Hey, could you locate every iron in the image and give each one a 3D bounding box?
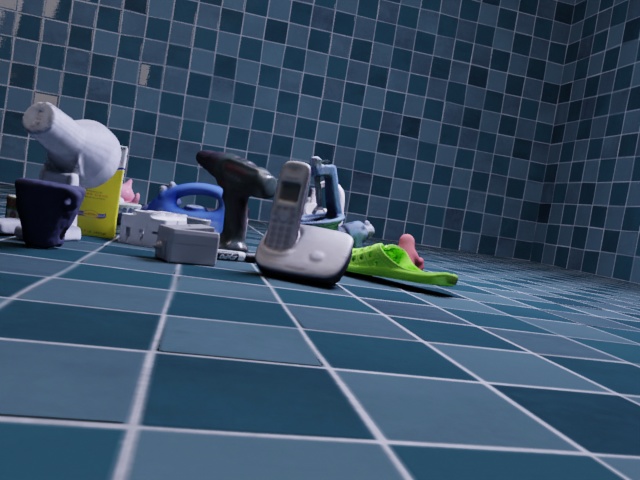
[{"bbox_3d":[-0.301,-0.074,1.351,0.258,0.141,0.118,9,3,-7],"label":"iron"}]

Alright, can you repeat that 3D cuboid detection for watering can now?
[{"bbox_3d":[0.012,-0.059,1.502,0.101,0.194,0.173,9,3,1],"label":"watering can"}]

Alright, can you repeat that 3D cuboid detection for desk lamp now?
[{"bbox_3d":[-0.431,-0.110,0.948,0.117,0.213,0.203,9,3,8],"label":"desk lamp"}]

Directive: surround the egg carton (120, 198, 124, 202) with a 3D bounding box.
[{"bbox_3d":[-0.537,-0.078,1.416,0.107,0.069,0.150,8,3,-23],"label":"egg carton"}]

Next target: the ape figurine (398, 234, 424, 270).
[{"bbox_3d":[0.182,0.034,1.217,0.077,0.092,0.076,10,3,24],"label":"ape figurine"}]

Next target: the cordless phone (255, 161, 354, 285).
[{"bbox_3d":[-0.017,-0.028,0.897,0.147,0.185,0.094,10,3,14],"label":"cordless phone"}]

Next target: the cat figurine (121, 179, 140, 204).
[{"bbox_3d":[-0.527,-0.108,1.560,0.127,0.118,0.067,12,4,43],"label":"cat figurine"}]

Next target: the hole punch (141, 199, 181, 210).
[{"bbox_3d":[-0.410,-0.071,1.456,0.101,0.091,0.108,7,3,-27],"label":"hole punch"}]

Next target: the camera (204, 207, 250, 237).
[{"bbox_3d":[-0.262,-0.056,1.533,0.137,0.101,0.143,8,3,-12],"label":"camera"}]

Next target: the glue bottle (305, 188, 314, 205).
[{"bbox_3d":[-0.035,-0.062,1.625,0.037,0.173,0.078,8,3,-18],"label":"glue bottle"}]

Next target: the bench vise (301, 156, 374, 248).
[{"bbox_3d":[0.018,-0.056,1.199,0.121,0.220,0.208,11,4,42],"label":"bench vise"}]

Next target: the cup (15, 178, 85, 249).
[{"bbox_3d":[-0.378,-0.034,0.810,0.117,0.095,0.092,11,4,35],"label":"cup"}]

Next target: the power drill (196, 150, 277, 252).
[{"bbox_3d":[-0.197,-0.086,1.238,0.228,0.208,0.076,11,4,33],"label":"power drill"}]
